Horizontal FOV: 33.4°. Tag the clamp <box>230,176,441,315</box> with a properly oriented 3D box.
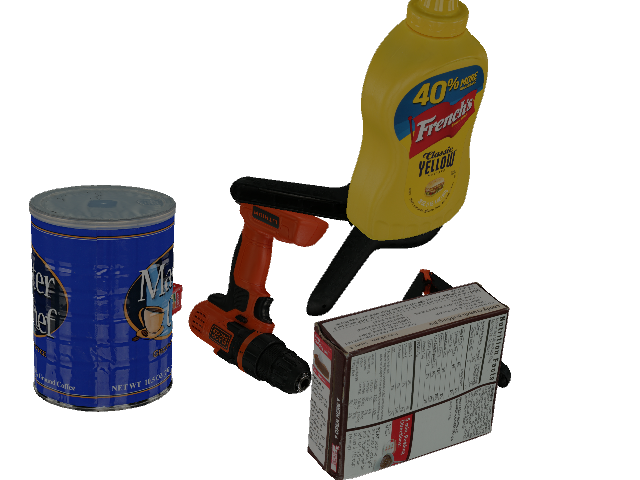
[{"bbox_3d":[0.042,-0.014,0.956,0.209,0.165,0.036,-12,-39,-18],"label":"clamp"}]

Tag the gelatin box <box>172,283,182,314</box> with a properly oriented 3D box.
[{"bbox_3d":[-0.187,0.055,1.004,0.089,0.030,0.073,14,24,23],"label":"gelatin box"}]

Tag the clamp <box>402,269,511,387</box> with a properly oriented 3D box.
[{"bbox_3d":[0.141,0.101,1.167,0.120,0.171,0.039,6,-44,-5],"label":"clamp"}]

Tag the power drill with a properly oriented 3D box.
[{"bbox_3d":[-0.057,0.055,1.164,0.185,0.188,0.057,27,11,39],"label":"power drill"}]

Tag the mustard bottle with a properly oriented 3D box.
[{"bbox_3d":[0.072,-0.095,0.748,0.096,0.192,0.058,-18,43,-28],"label":"mustard bottle"}]

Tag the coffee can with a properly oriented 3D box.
[{"bbox_3d":[-0.158,0.039,0.776,0.103,0.140,0.103,3,16,-1],"label":"coffee can"}]

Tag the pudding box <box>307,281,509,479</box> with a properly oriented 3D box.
[{"bbox_3d":[0.050,0.080,0.610,0.113,0.090,0.039,-13,30,-28],"label":"pudding box"}]
